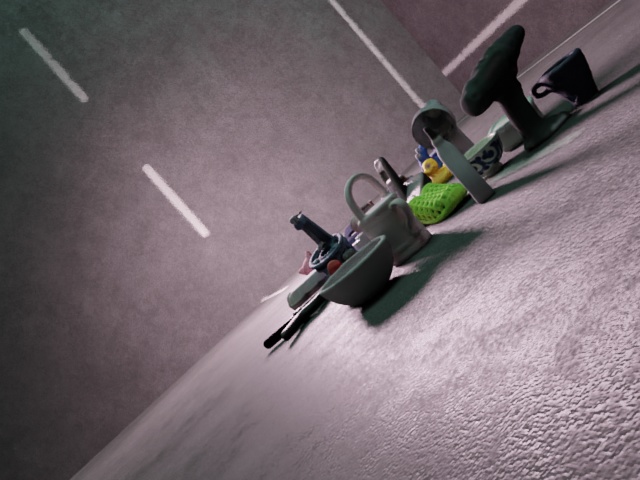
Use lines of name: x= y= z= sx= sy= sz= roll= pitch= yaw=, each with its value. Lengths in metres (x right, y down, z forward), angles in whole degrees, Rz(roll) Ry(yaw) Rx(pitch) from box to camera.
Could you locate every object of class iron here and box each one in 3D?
iron: x=0.366 y=-0.272 z=1.831 sx=0.118 sy=0.141 sz=0.259 roll=-39 pitch=4 yaw=45

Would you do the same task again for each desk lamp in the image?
desk lamp: x=0.358 y=-0.299 z=1.611 sx=0.118 sy=0.213 sz=0.203 roll=-40 pitch=3 yaw=29

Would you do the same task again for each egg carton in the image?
egg carton: x=-0.024 y=0.137 z=1.575 sx=0.150 sy=0.069 sz=0.107 roll=-42 pitch=3 yaw=-12

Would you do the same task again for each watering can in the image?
watering can: x=0.119 y=-0.047 z=1.153 sx=0.172 sy=0.194 sz=0.101 roll=-39 pitch=4 yaw=40

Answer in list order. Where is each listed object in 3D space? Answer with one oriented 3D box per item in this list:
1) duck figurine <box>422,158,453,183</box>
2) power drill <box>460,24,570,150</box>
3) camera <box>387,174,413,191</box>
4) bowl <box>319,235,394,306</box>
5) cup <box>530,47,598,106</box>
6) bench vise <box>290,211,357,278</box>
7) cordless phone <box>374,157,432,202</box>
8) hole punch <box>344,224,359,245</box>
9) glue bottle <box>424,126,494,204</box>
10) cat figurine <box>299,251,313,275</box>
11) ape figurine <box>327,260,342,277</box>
duck figurine: x=0.343 y=-0.206 z=1.693 sx=0.105 sy=0.086 sz=0.077 roll=-43 pitch=3 yaw=-25
power drill: x=0.386 y=-0.291 z=1.126 sx=0.230 sy=0.208 sz=0.075 roll=-43 pitch=3 yaw=-23
camera: x=0.258 y=-0.146 z=1.777 sx=0.143 sy=0.101 sz=0.137 roll=-42 pitch=3 yaw=-3
bowl: x=0.082 y=0.070 z=1.074 sx=0.167 sy=0.075 sz=0.167 roll=-41 pitch=3 yaw=3
cup: x=0.482 y=-0.300 z=1.119 sx=0.117 sy=0.095 sz=0.092 roll=-40 pitch=3 yaw=24
bench vise: x=0.005 y=0.013 z=1.536 sx=0.121 sy=0.220 sz=0.207 roll=-41 pitch=3 yaw=4
cordless phone: x=0.221 y=-0.155 z=1.538 sx=0.094 sy=0.185 sz=0.147 roll=-43 pitch=3 yaw=-24
hole punch: x=0.120 y=-0.013 z=1.712 sx=0.108 sy=0.091 sz=0.101 roll=-40 pitch=3 yaw=30
glue bottle: x=0.250 y=-0.144 z=1.059 sx=0.037 sy=0.173 sz=0.078 roll=-41 pitch=3 yaw=12
cat figurine: x=0.001 y=0.076 z=1.690 sx=0.127 sy=0.118 sz=0.067 roll=-39 pitch=4 yaw=39
ape figurine: x=0.050 y=0.081 z=1.180 sx=0.078 sy=0.092 sz=0.076 roll=-43 pitch=3 yaw=-20
